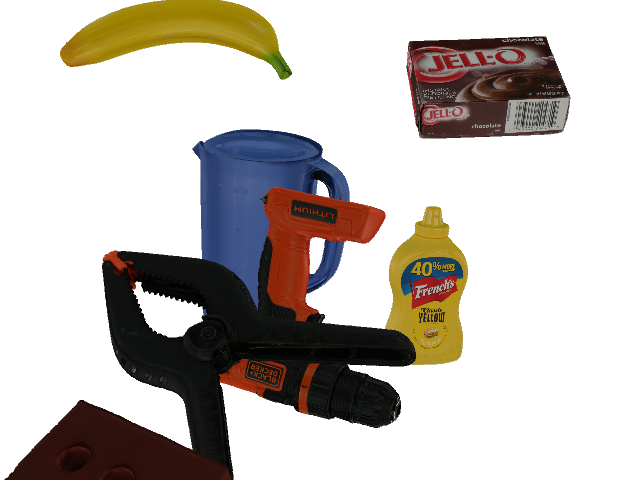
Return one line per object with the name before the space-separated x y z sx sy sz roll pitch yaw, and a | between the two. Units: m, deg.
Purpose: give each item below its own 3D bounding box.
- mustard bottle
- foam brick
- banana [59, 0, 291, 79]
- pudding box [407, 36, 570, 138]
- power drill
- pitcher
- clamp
mustard bottle | 0.130 0.053 1.298 0.096 0.192 0.058 0 14 -12
foam brick | -0.078 0.111 0.430 0.078 0.051 0.052 18 44 24
banana | -0.122 -0.178 0.920 0.197 0.069 0.037 2 -33 -2
pudding box | 0.126 -0.119 0.821 0.113 0.039 0.090 -1 42 -2
power drill | -0.002 0.056 0.925 0.185 0.187 0.057 14 -1 19
pitcher | -0.062 0.007 1.170 0.144 0.243 0.149 -3 21 -19
clamp | -0.056 0.064 0.670 0.164 0.036 0.210 -35 56 -20
